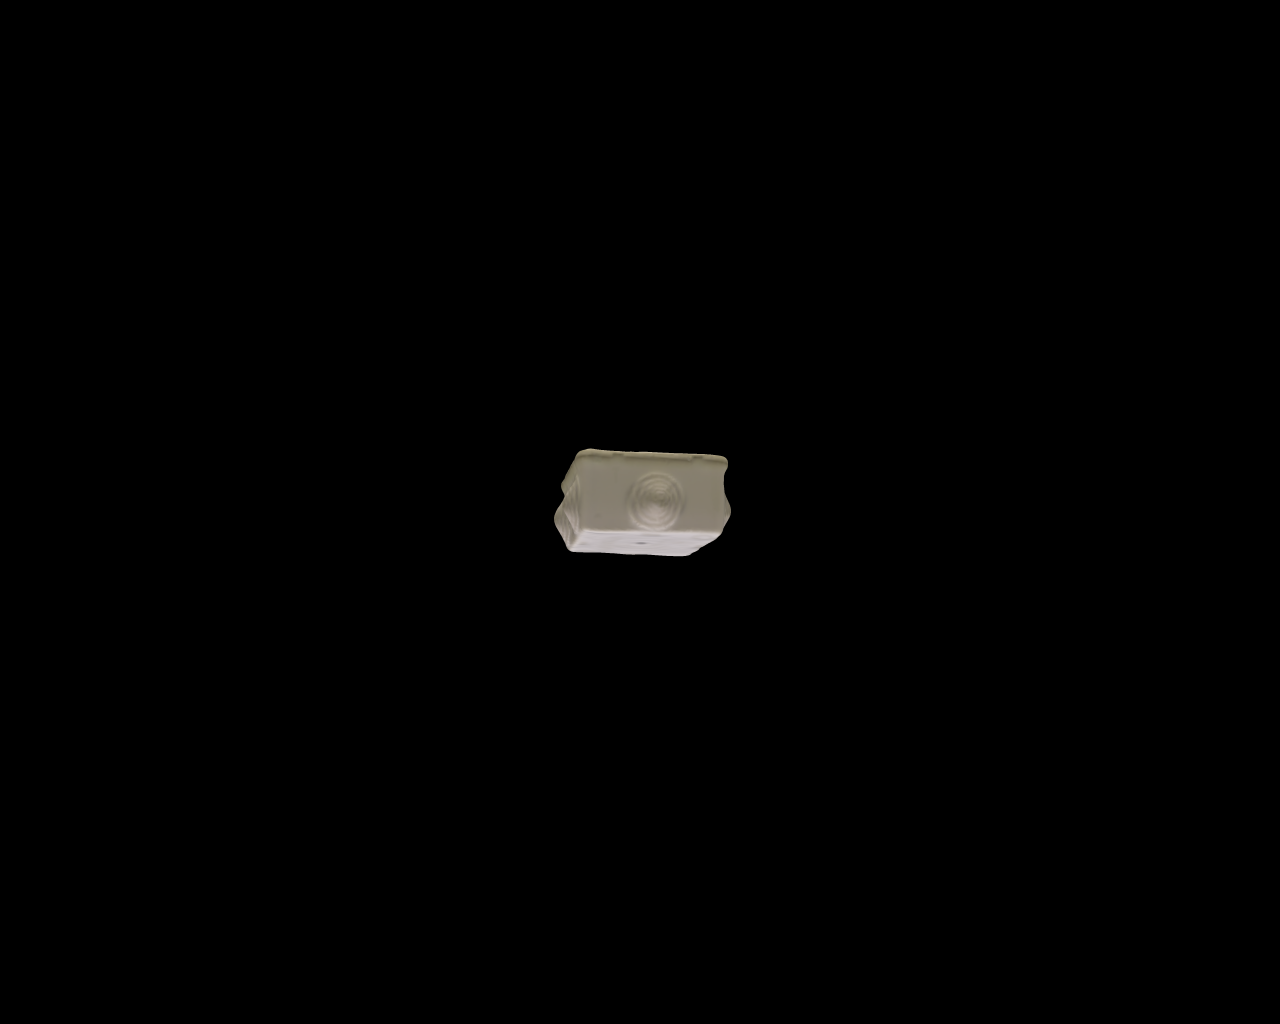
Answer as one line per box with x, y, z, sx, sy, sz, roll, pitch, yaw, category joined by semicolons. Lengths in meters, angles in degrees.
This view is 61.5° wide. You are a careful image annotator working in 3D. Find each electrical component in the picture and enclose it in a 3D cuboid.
0.001;-0.003;0.650;0.100;0.048;0.099;2;-12;-11;electrical component
